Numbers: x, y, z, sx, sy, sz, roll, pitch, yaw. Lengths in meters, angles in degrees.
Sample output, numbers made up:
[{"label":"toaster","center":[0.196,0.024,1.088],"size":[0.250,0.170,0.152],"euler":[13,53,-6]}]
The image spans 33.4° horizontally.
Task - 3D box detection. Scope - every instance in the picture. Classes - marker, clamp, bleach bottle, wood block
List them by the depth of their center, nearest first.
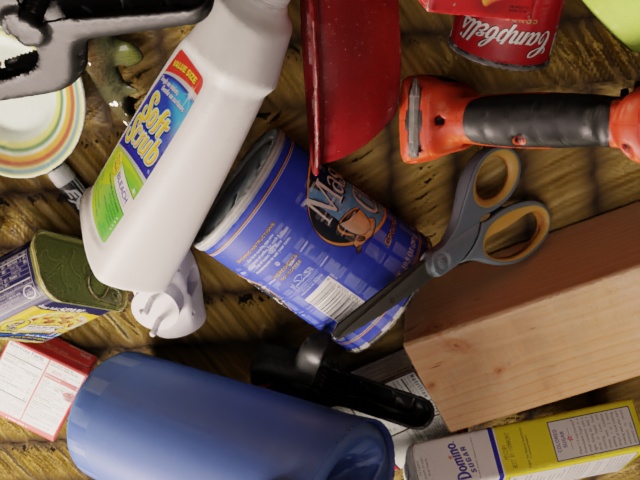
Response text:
[{"label":"clamp","center":[-0.184,-0.150,0.658],"size":[0.164,0.036,0.210],"euler":[36,143,-26]},{"label":"bleach bottle","center":[-0.085,-0.081,0.710],"size":[0.068,0.102,0.251],"euler":[12,129,-29]},{"label":"wood block","center":[0.174,0.055,0.784],"size":[0.206,0.090,0.090],"euler":[-21,116,17]},{"label":"clamp","center":[0.007,0.110,0.816],"size":[0.120,0.039,0.172],"euler":[38,160,-17]},{"label":"marker","center":[-0.183,-0.030,0.818],"size":[0.020,0.020,0.121],"euler":[-26,114,20]}]

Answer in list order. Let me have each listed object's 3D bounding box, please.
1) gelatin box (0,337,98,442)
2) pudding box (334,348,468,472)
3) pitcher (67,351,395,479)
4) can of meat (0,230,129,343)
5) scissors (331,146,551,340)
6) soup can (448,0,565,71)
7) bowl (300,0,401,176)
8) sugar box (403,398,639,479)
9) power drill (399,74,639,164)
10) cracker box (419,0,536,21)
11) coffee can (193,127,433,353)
[{"label":"gelatin box","center":[-0.240,0.119,0.907],"size":[0.073,0.030,0.089],"euler":[28,119,-8]},{"label":"pudding box","center":[0.053,0.147,0.883],"size":[0.114,0.039,0.090],"euler":[-27,114,19]},{"label":"pitcher","center":[-0.068,0.169,0.824],"size":[0.243,0.144,0.149],"euler":[15,136,32]},{"label":"can of meat","center":[-0.213,0.040,0.820],"size":[0.084,0.102,0.057],"euler":[-25,70,22]},{"label":"scissors","center":[0.082,-0.006,0.735],"size":[0.201,0.016,0.096],"euler":[-17,102,-31]},{"label":"soup can","center":[0.125,-0.167,0.674],"size":[0.068,0.068,0.102],"euler":[11,120,0]},{"label":"bowl","center":[0.018,-0.122,0.664],"size":[0.055,0.162,0.162],"euler":[-3,120,-3]},{"label":"sugar box","center":[0.155,0.170,0.835],"size":[0.176,0.048,0.093],"euler":[-8,156,-3]},{"label":"power drill","center":[0.157,-0.080,0.686],"size":[0.188,0.184,0.057],"euler":[2,98,25]},{"label":"cracker box","center":[0.085,-0.249,0.572],"size":[0.072,0.164,0.214],"euler":[2,122,-18]},{"label":"coffee can","center":[-0.005,0.001,0.767],"size":[0.140,0.102,0.103],"euler":[35,118,-14]}]
